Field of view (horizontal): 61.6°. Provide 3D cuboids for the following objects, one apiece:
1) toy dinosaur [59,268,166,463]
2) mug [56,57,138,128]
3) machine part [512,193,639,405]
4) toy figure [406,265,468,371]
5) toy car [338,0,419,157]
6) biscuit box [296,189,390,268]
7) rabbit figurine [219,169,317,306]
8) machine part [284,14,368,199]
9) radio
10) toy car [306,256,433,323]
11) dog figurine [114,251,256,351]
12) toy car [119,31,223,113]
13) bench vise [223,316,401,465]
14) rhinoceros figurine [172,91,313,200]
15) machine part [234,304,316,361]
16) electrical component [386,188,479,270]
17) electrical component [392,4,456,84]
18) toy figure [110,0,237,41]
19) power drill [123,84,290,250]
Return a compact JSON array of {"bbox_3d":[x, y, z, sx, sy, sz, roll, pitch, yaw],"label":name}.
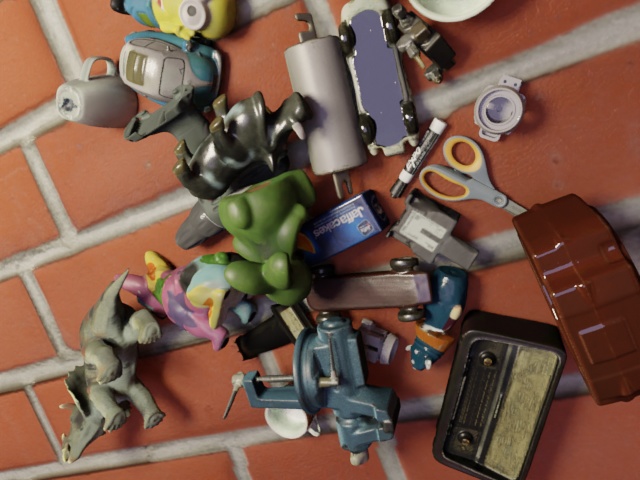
[{"bbox_3d":[-0.349,0.187,0.888,0.192,0.131,0.404,28,116,35],"label":"toy dinosaur"},{"bbox_3d":[-0.337,-0.218,0.806,0.081,0.107,0.109,20,113,11],"label":"mug"},{"bbox_3d":[0.300,0.060,0.602,0.087,0.201,0.200,-25,103,16],"label":"machine part"},{"bbox_3d":[0.165,0.113,0.747,0.058,0.064,0.154,12,109,-1],"label":"toy figure"},{"bbox_3d":[0.077,-0.207,0.692,0.074,0.056,0.201,-11,102,15],"label":"toy car"},{"bbox_3d":[-0.002,-0.002,0.774,0.203,0.059,0.062,-27,94,23],"label":"biscuit box"},{"bbox_3d":[-0.053,0.011,0.694,0.121,0.159,0.170,-17,105,15],"label":"rabbit figurine"},{"bbox_3d":[0.009,-0.175,0.713,0.079,0.079,0.243,-11,100,22],"label":"machine part"},{"bbox_3d":[0.241,0.217,0.743,0.131,0.073,0.229,14,109,15],"label":"radio"},{"bbox_3d":[0.067,0.072,0.764,0.202,0.053,0.089,-9,89,33],"label":"toy car"},{"bbox_3d":[-0.214,0.067,0.836,0.219,0.108,0.191,24,135,16],"label":"dog figurine"},{"bbox_3d":[-0.226,-0.244,0.763,0.162,0.103,0.109,22,110,11],"label":"toy car"},{"bbox_3d":[-0.011,0.219,0.777,0.241,0.129,0.223,-7,114,19],"label":"bench vise"},{"bbox_3d":[-0.097,-0.119,0.672,0.190,0.073,0.112,-36,123,14],"label":"rhinoceros figurine"},{"bbox_3d":[-0.074,0.147,0.856,0.139,0.039,0.084,-33,101,22],"label":"machine part"},{"bbox_3d":[0.157,-0.010,0.723,0.119,0.048,0.074,28,113,10],"label":"electrical component"},{"bbox_3d":[0.125,-0.232,0.649,0.045,0.102,0.078,-48,64,18],"label":"electrical component"},{"bbox_3d":[-0.200,-0.328,0.743,0.180,0.089,0.082,17,122,23],"label":"toy figure"},{"bbox_3d":[-0.176,-0.099,0.762,0.232,0.086,0.207,-30,119,17],"label":"power drill"}]
